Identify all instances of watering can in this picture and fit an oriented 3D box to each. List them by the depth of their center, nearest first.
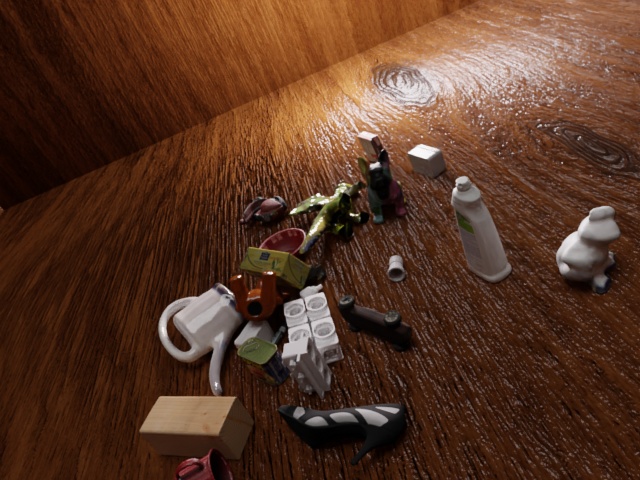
[{"bbox_3d":[-0.278,0.238,1.329,0.227,0.101,0.352,-38,46,-22],"label":"watering can"}]

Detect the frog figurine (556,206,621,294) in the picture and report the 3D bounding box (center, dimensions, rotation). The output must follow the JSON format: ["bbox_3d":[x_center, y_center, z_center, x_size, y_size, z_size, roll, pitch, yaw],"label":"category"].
[{"bbox_3d":[0.541,0.007,1.045,0.139,0.156,0.124,-37,31,-20],"label":"frog figurine"}]

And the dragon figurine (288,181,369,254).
[{"bbox_3d":[0.005,-0.080,1.594,0.242,0.120,0.416,2,30,47],"label":"dragon figurine"}]
